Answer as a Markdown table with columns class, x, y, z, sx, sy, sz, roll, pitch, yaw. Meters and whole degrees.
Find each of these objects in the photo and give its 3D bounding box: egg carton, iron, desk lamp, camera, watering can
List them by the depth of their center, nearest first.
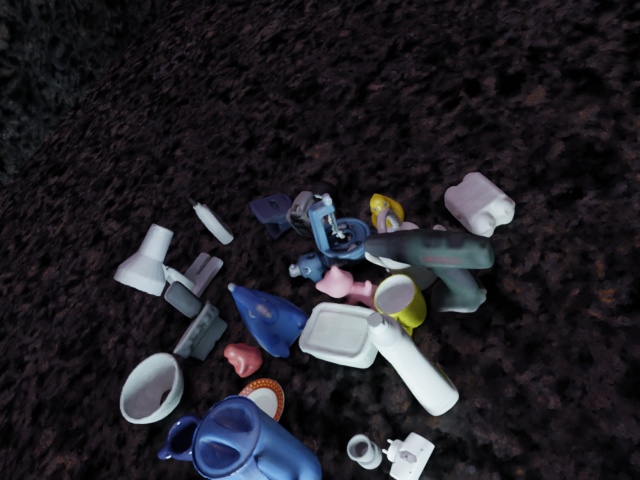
| class | x | y | z | sx | sy | sz | roll | pitch | yaw |
| --- | --- | --- | --- | --- | --- | --- | --- | --- | --- |
| watering can | 0.170 | 0.009 | 1.143 | 0.172 | 0.195 | 0.100 | -28 | 43 | 13 |
| egg carton | 0.329 | -0.075 | 1.197 | 0.107 | 0.070 | 0.150 | -37 | 42 | 2 |
| iron | -0.140 | 0.152 | 1.277 | 0.257 | 0.142 | 0.119 | 27 | 72 | 45 |
| camera | -0.001 | -0.084 | 1.412 | 0.142 | 0.101 | 0.137 | 10 | 61 | 40 |
| desk lamp | -0.392 | 0.070 | 1.469 | 0.117 | 0.214 | 0.203 | 16 | 65 | 42 |

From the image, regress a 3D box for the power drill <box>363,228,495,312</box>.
| class | x | y | z | sx | sy | sz | roll | pitch | yaw |
| --- | --- | --- | --- | --- | --- | --- | --- | --- | --- |
| power drill | 0.218 | 0.052 | 1.062 | 0.228 | 0.209 | 0.075 | -6 | 52 | 31 |

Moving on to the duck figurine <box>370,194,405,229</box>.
| class | x | y | z | sx | sy | sz | roll | pitch | yaw |
| --- | --- | --- | --- | --- | --- | --- | --- | --- | --- |
| duck figurine | 0.144 | -0.072 | 1.312 | 0.077 | 0.086 | 0.104 | -26 | 44 | 14 |

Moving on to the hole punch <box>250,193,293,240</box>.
| class | x | y | z | sx | sy | sz | roll | pitch | yaw |
| --- | --- | --- | --- | --- | --- | --- | --- | --- | --- |
| hole punch | -0.116 | -0.076 | 1.493 | 0.101 | 0.091 | 0.108 | -39 | 42 | 0 |

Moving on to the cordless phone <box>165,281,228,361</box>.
| class | x | y | z | sx | sy | sz | roll | pitch | yaw |
| --- | --- | --- | --- | --- | --- | --- | --- | --- | --- |
| cordless phone | -0.319 | 0.187 | 1.339 | 0.093 | 0.186 | 0.148 | 9 | 60 | 39 |

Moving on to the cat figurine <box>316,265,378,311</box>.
| class | x | y | z | sx | sy | sz | roll | pitch | yaw |
| --- | --- | --- | --- | --- | --- | --- | --- | --- | --- |
| cat figurine | 0.062 | 0.097 | 1.200 | 0.127 | 0.118 | 0.067 | 2 | 56 | 36 |

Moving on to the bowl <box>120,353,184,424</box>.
| class | x | y | z | sx | sy | sz | roll | pitch | yaw |
| --- | --- | --- | --- | --- | --- | --- | --- | --- | --- |
| bowl | -0.372 | 0.350 | 1.319 | 0.167 | 0.075 | 0.167 | -19 | 46 | 21 |

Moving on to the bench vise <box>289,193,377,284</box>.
| class | x | y | z | sx | sy | sz | roll | pitch | yaw |
| --- | --- | --- | --- | --- | --- | --- | --- | --- | --- |
| bench vise | 0.017 | 0.010 | 1.230 | 0.207 | 0.220 | 0.121 | -44 | 42 | -5 |

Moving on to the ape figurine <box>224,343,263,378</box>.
| class | x | y | z | sx | sy | sz | roll | pitch | yaw |
| --- | --- | --- | --- | --- | --- | --- | --- | --- | --- |
| ape figurine | -0.174 | 0.254 | 1.250 | 0.076 | 0.092 | 0.078 | -15 | 47 | 24 |

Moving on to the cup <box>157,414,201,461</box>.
| class | x | y | z | sx | sy | sz | roll | pitch | yaw |
| --- | --- | --- | --- | --- | --- | --- | --- | --- | --- |
| cup | -0.260 | 0.421 | 1.165 | 0.118 | 0.095 | 0.091 | -36 | 42 | 3 |

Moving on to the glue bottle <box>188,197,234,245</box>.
| class | x | y | z | sx | sy | sz | roll | pitch | yaw |
| --- | --- | --- | --- | --- | --- | --- | --- | --- | --- |
| glue bottle | -0.301 | -0.061 | 1.548 | 0.037 | 0.174 | 0.078 | -37 | 42 | 3 |
